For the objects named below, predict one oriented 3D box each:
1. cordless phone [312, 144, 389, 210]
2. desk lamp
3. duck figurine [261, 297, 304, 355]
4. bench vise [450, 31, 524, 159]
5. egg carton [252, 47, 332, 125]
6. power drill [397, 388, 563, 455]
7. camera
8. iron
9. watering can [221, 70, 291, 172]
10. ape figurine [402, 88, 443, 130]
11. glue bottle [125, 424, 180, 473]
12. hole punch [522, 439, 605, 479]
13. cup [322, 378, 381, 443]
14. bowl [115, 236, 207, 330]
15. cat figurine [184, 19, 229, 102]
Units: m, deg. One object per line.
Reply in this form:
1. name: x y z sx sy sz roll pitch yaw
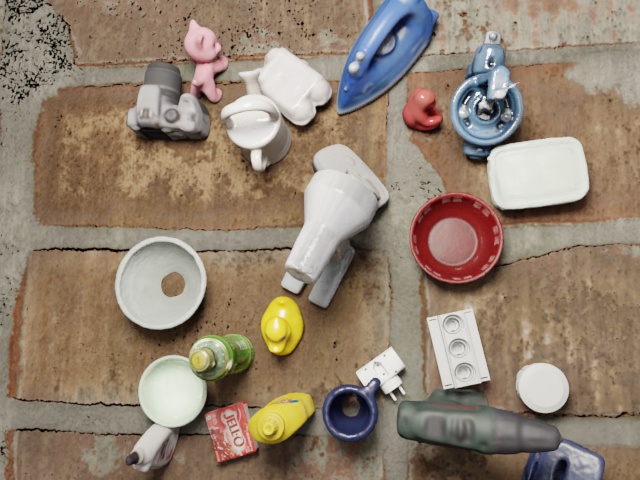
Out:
1. cordless phone: 0.048 -0.113 0.983 0.094 0.185 0.147 -43 80 -1
2. desk lamp: 0.009 0.003 0.956 0.118 0.213 0.203 25 85 9
3. duck figurine: -0.071 0.151 1.007 0.077 0.086 0.104 4 82 7
4. bench vise: 0.274 -0.260 0.963 0.121 0.220 0.207 -11 81 4
5. egg carton: -0.056 -0.289 1.077 0.150 0.069 0.107 37 87 9
6. power drill: 0.234 0.283 0.897 0.229 0.208 0.076 2 82 6
7. camera: -0.287 -0.266 1.080 0.143 0.101 0.137 2 82 6
8. iron: 0.107 -0.351 1.033 0.118 0.141 0.258 36 87 10
9. watering can: -0.118 -0.211 1.008 0.101 0.194 0.173 -28 80 2
10. ape figurine: 0.187 -0.242 1.034 0.076 0.092 0.078 -8 81 5
11. glue bottle: -0.284 0.352 0.956 0.037 0.173 0.078 11 83 8
12. hole punch: 0.390 0.378 0.927 0.101 0.091 0.109 20 84 8
13. cup: 0.061 0.277 0.972 0.091 0.095 0.118 40 87 10
14. bowl: -0.279 0.080 1.044 0.167 0.075 0.167 -1 82 6
15. cat figurine: -0.221 -0.340 1.076 0.067 0.118 0.128 7 83 7
